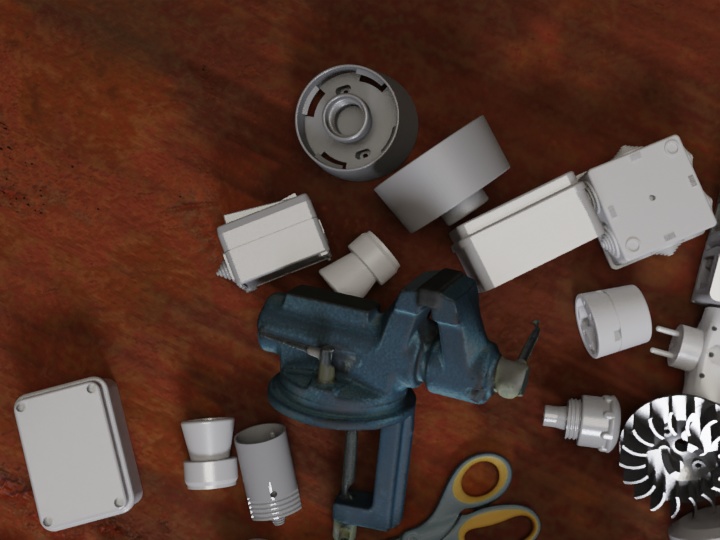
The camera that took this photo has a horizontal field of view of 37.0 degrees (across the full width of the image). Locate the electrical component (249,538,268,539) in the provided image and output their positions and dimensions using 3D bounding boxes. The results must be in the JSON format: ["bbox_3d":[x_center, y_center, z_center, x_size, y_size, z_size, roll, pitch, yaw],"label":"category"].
[{"bbox_3d":[-0.086,0.251,0.881,0.055,0.047,0.055,0,85,0],"label":"electrical component"}]

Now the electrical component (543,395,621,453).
[{"bbox_3d":[0.184,0.125,0.895,0.062,0.048,0.048,7,85,8],"label":"electrical component"}]

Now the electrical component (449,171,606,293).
[{"bbox_3d":[0.136,-0.031,0.891,0.113,0.078,0.057,-26,88,-2],"label":"electrical component"}]

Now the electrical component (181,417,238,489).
[{"bbox_3d":[-0.125,0.151,0.892,0.045,0.045,0.055,-4,85,0],"label":"electrical component"}]

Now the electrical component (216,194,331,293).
[{"bbox_3d":[-0.078,-0.023,0.899,0.096,0.061,0.061,-21,85,-2],"label":"electrical component"}]

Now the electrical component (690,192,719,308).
[{"bbox_3d":[0.347,-0.034,0.899,0.089,0.061,0.150,16,85,1],"label":"electrical component"}]

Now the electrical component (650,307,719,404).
[{"bbox_3d":[0.283,0.068,0.899,0.079,0.043,0.077,16,85,2],"label":"electrical component"}]

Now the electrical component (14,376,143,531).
[{"bbox_3d":[-0.232,0.150,0.886,0.078,0.057,0.113,-15,85,-1],"label":"electrical component"}]

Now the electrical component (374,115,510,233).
[{"bbox_3d":[0.073,-0.072,0.883,0.108,0.108,0.060,-34,92,-3],"label":"electrical component"}]

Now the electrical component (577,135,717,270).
[{"bbox_3d":[0.241,-0.058,0.908,0.100,0.048,0.099,-22,85,-2],"label":"electrical component"}]

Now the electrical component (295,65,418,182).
[{"bbox_3d":[-0.004,-0.126,0.919,0.099,0.064,0.099,0,89,13],"label":"electrical component"}]

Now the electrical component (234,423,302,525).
[{"bbox_3d":[-0.075,0.172,0.888,0.043,0.043,0.081,-11,103,-1],"label":"electrical component"}]

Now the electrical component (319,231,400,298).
[{"bbox_3d":[0.000,0.000,0.905,0.055,0.045,0.045,-41,86,-3],"label":"electrical component"}]

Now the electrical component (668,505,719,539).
[{"bbox_3d":[0.294,0.223,0.868,0.080,0.080,0.051,-15,90,-1],"label":"electrical component"}]

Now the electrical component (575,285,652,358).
[{"bbox_3d":[0.212,0.041,0.897,0.047,0.055,0.055,-14,85,-5],"label":"electrical component"}]
